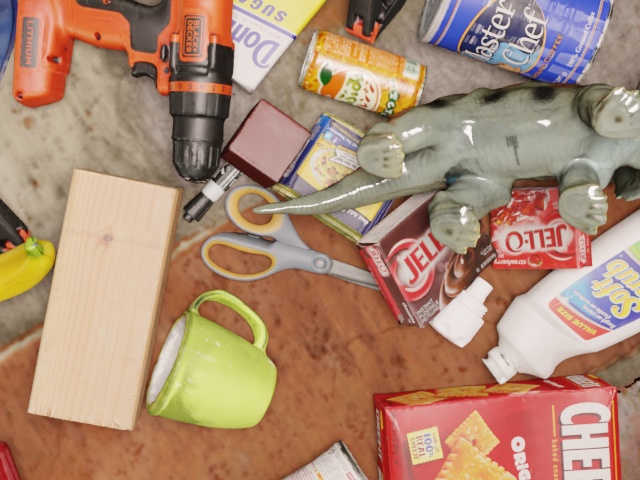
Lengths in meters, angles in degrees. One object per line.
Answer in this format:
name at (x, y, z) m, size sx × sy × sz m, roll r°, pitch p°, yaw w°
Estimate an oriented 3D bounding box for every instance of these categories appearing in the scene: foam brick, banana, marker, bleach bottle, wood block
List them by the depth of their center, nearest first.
foam brick at (-0.048, -0.080, 0.908) m, size 0.051 × 0.078 × 0.053 m, roll 35°, pitch 82°, yaw -9°
banana at (-0.294, 0.032, 0.913) m, size 0.198 × 0.069 × 0.037 m, roll -20°, pitch 60°, yaw 25°
wood block at (-0.182, 0.048, 0.921) m, size 0.090 × 0.090 × 0.206 m, roll 11°, pitch 92°, yaw -5°
marker at (-0.079, -0.062, 0.958) m, size 0.020 × 0.020 × 0.121 m, roll 43°, pitch 89°, yaw -6°
bleach bottle at (0.262, 0.054, 0.975) m, size 0.251 × 0.068 × 0.102 m, roll -36°, pitch 95°, yaw 0°

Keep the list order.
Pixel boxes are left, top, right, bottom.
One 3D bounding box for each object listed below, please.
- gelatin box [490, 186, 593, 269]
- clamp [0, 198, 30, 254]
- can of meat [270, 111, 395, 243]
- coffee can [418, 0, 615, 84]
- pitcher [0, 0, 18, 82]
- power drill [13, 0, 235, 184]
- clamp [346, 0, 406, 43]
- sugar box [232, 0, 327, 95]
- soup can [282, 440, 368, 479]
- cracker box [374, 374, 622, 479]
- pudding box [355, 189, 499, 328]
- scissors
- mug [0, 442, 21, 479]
gelatin box at (0.197, -0.011, 0.954) m, size 0.030 × 0.089 × 0.073 m, roll -8°, pitch 96°, yaw -49°
clamp at (-0.355, -0.026, 0.911) m, size 0.209 × 0.036 × 0.165 m, roll 27°, pitch 122°, yaw -21°
can of meat at (0.021, -0.054, 0.949) m, size 0.102 × 0.057 × 0.084 m, roll 33°, pitch 88°, yaw -6°
coffee can at (0.169, -0.200, 0.930) m, size 0.140 × 0.103 × 0.103 m, roll 18°, pitch 91°, yaw -6°
pitcher at (-0.386, -0.177, 0.879) m, size 0.243 × 0.145 × 0.149 m, roll 21°, pitch 79°, yaw -2°
power drill at (-0.163, -0.144, 0.901) m, size 0.188 × 0.057 × 0.184 m, roll 5°, pitch 92°, yaw 13°
clamp at (0.065, -0.258, 0.919) m, size 0.039 × 0.120 × 0.171 m, roll 27°, pitch 93°, yaw 31°
sugar box at (-0.042, -0.225, 0.940) m, size 0.093 × 0.048 × 0.176 m, roll 38°, pitch 88°, yaw -6°
soup can at (-0.006, 0.235, 0.957) m, size 0.102 × 0.068 × 0.068 m, roll -33°, pitch 95°, yaw -3°
cracker box at (0.162, 0.215, 0.969) m, size 0.213 × 0.072 × 0.164 m, roll -4°, pitch 94°, yaw -5°
pudding box at (0.095, 0.009, 0.939) m, size 0.113 × 0.039 × 0.090 m, roll -41°, pitch 114°, yaw -29°
scissors at (-0.006, 0.001, 0.970) m, size 0.201 × 0.016 × 0.096 m, roll 3°, pitch 93°, yaw -5°
mug at (-0.307, 0.229, 0.928) m, size 0.117 × 0.093 × 0.081 m, roll -20°, pitch 89°, yaw 32°
